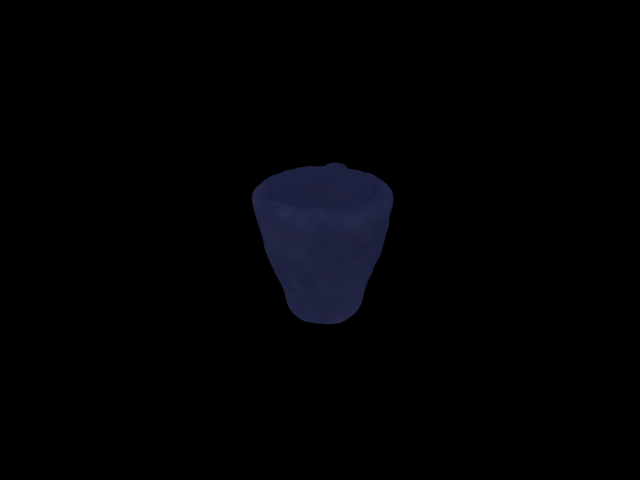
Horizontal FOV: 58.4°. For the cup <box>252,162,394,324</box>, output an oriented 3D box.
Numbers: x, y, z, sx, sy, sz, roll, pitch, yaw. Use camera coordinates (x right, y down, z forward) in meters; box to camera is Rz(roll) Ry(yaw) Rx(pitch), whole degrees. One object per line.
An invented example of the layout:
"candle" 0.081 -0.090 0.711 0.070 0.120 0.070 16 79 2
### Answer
"cup" 0.004 0.001 0.400 0.091 0.095 0.118 3 26 7
